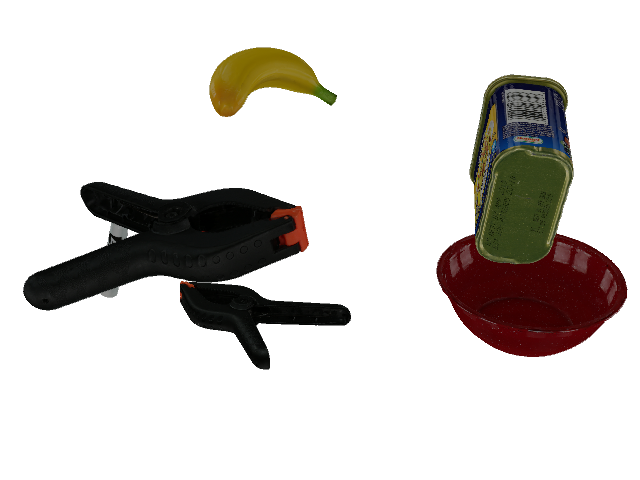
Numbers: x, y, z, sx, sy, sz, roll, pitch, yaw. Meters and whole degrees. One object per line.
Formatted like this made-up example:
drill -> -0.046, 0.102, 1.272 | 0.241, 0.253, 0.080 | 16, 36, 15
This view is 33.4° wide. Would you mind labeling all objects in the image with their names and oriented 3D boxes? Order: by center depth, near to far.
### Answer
clamp -> -0.096, 0.003, 0.658 | 0.172, 0.039, 0.120 | 0, 42, 21
can of meat -> 0.135, -0.046, 0.723 | 0.057, 0.102, 0.084 | 7, 41, 2
bowl -> 0.180, 0.052, 0.928 | 0.162, 0.055, 0.162 | 1, 32, -1
banana -> -0.052, -0.147, 0.966 | 0.070, 0.037, 0.197 | 37, 26, 19
marker -> -0.203, 0.006, 1.064 | 0.020, 0.121, 0.020 | 11, 35, -8
clamp -> -0.092, 0.091, 1.255 | 0.210, 0.036, 0.164 | 14, 23, 27
